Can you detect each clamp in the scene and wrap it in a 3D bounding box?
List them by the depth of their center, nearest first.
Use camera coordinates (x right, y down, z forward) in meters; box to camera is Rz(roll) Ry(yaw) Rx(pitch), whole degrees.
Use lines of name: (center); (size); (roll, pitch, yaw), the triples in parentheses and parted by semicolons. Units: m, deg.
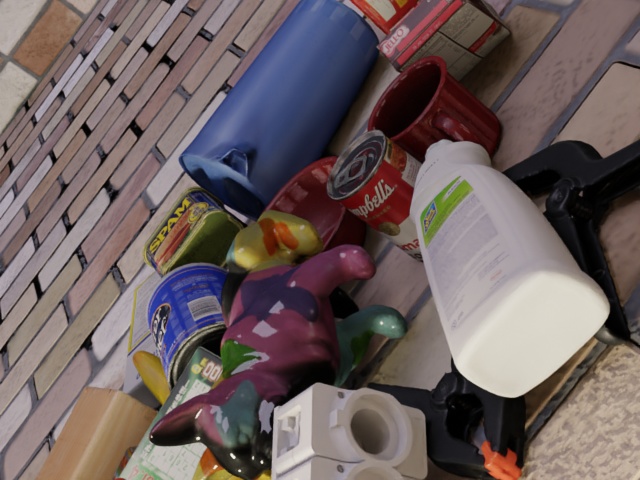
clamp: (0.101, 0.101, 0.741); (0.120, 0.039, 0.172); (-58, 29, 5)
clamp: (0.179, -0.014, 0.748); (0.210, 0.036, 0.164); (8, 72, 65)

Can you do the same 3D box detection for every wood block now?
wood block: (-0.227, 0.256, 1.044); (0.091, 0.090, 0.206); (-6, 53, 56)

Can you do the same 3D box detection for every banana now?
banana: (-0.134, 0.159, 1.027); (0.037, 0.069, 0.198); (-46, 25, -3)

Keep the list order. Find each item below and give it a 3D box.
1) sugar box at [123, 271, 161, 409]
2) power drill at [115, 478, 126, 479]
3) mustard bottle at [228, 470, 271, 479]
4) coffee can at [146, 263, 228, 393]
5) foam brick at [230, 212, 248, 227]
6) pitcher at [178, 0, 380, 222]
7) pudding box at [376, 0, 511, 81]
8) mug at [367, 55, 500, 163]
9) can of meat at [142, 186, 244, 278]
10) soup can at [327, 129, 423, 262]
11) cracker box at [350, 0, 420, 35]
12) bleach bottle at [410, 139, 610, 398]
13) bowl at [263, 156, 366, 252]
sugar box: (-0.170, 0.098, 1.189); (0.093, 0.048, 0.176); (-40, 33, 25)
power drill: (-0.058, 0.219, 0.701); (0.184, 0.187, 0.057); (-84, 19, -44)
mustard bottle: (-0.057, 0.232, 0.805); (0.096, 0.058, 0.191); (6, 58, 26)
coffee can: (-0.105, 0.095, 1.017); (0.103, 0.102, 0.140); (-51, 26, 6)
foam brick: (-0.123, -0.006, 1.197); (0.051, 0.078, 0.053); (-43, 29, 19)
pitcher: (-0.038, -0.142, 1.179); (0.149, 0.144, 0.242); (15, 68, 49)
pudding box: (0.116, -0.186, 0.979); (0.090, 0.113, 0.039); (-42, 65, 21)
mug: (0.106, -0.096, 0.915); (0.093, 0.081, 0.117); (-54, 26, 0)
can of meat: (-0.130, 0.004, 1.107); (0.102, 0.057, 0.084); (-54, 28, 1)
soup can: (0.065, -0.035, 0.888); (0.069, 0.102, 0.068); (-39, 30, 28)
cracker box: (0.054, -0.302, 1.155); (0.072, 0.164, 0.214); (-44, 28, 17)
bleach bottle: (0.116, -0.006, 0.756); (0.103, 0.068, 0.251); (-49, 26, 23)
bowl: (-0.007, 0.001, 1.017); (0.162, 0.055, 0.162); (-40, 29, 28)
